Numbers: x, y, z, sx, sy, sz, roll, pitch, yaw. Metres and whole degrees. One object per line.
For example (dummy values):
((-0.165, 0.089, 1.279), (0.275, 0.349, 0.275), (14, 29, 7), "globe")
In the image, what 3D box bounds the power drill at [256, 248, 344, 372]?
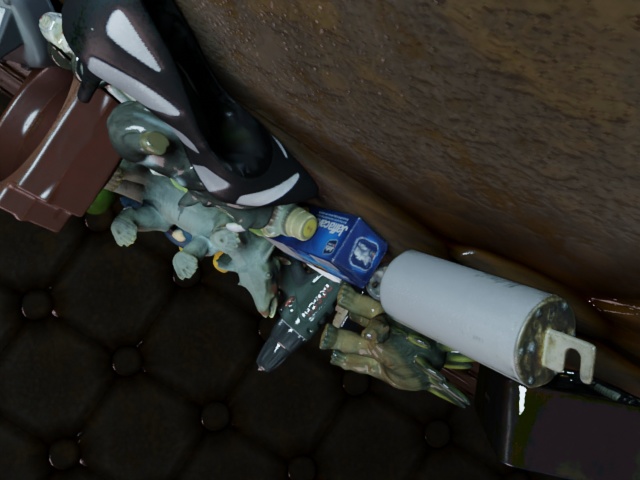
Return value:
((-0.070, 0.079, 0.919), (0.207, 0.232, 0.086), (48, 178, 24), "power drill")

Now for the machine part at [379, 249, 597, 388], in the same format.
((0.134, 0.063, 0.488), (0.079, 0.079, 0.243), (38, 171, -32), "machine part")

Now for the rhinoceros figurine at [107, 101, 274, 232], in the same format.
((-0.116, -0.068, 0.527), (0.112, 0.073, 0.190), (-15, 145, 41), "rhinoceros figurine")

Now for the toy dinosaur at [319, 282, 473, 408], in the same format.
((0.118, 0.160, 0.742), (0.199, 0.105, 0.471), (22, 171, 17), "toy dinosaur")

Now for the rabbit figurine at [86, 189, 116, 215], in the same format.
((-0.339, -0.121, 0.870), (0.121, 0.170, 0.159), (28, 172, 27), "rabbit figurine")

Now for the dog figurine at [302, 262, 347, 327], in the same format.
((0.059, 0.095, 0.973), (0.172, 0.121, 0.191), (32, 159, -21), "dog figurine")

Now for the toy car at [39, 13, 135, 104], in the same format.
((-0.189, -0.149, 0.540), (0.074, 0.056, 0.201), (35, 174, 37), "toy car")

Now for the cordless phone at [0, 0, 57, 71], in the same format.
((-0.311, -0.219, 0.560), (0.147, 0.088, 0.184), (17, -173, 8), "cordless phone")

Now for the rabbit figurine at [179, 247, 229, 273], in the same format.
((-0.199, -0.034, 1.026), (0.173, 0.162, 0.122), (53, 180, -14), "rabbit figurine")

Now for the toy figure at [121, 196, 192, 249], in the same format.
((-0.251, -0.036, 0.883), (0.154, 0.058, 0.064), (36, 169, -16), "toy figure")

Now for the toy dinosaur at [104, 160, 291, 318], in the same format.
((-0.202, -0.048, 0.809), (0.405, 0.131, 0.192), (36, -160, 2), "toy dinosaur")

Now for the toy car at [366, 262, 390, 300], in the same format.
((0.145, 0.077, 0.612), (0.202, 0.053, 0.089), (26, -175, 34), "toy car")

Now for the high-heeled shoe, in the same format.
((-0.068, -0.101, 0.404), (0.248, 0.086, 0.145), (19, 152, -33), "high-heeled shoe")

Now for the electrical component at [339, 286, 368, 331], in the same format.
((0.073, 0.111, 0.862), (0.074, 0.119, 0.048), (40, 170, -28), "electrical component")

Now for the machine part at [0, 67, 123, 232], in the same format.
((-0.312, -0.122, 0.643), (0.201, 0.201, 0.087), (24, 171, 44), "machine part")

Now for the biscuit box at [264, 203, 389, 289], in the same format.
((-0.001, -0.002, 0.668), (0.059, 0.063, 0.203), (38, 170, -30), "biscuit box")

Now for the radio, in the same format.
((0.232, 0.168, 0.533), (0.131, 0.073, 0.229), (9, 178, 12), "radio")
